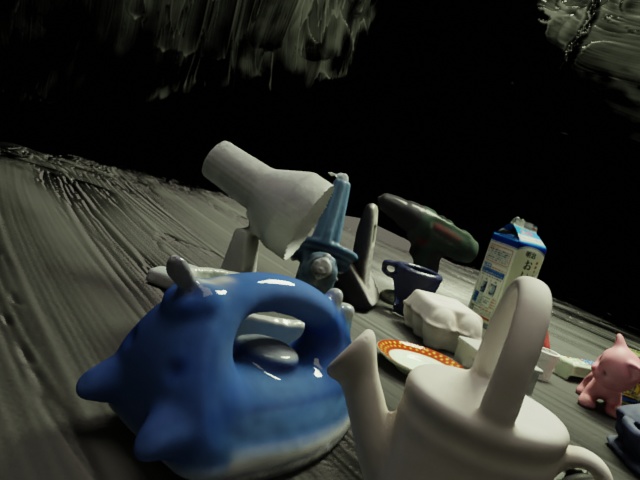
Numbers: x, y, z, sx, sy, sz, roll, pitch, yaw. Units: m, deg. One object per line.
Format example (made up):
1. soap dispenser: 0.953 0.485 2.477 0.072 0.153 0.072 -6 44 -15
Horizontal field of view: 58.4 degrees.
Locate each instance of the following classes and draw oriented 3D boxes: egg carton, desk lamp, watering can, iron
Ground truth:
1. egg carton: 0.202 0.135 0.951 0.107 0.069 0.150 16 7 -14
2. desk lamp: -0.103 -0.015 0.780 0.203 0.213 0.118 18 7 8
3. watering can: 0.089 0.112 0.350 0.173 0.194 0.101 16 7 -9
4. iron: -0.037 0.088 0.444 0.118 0.141 0.259 23 9 39

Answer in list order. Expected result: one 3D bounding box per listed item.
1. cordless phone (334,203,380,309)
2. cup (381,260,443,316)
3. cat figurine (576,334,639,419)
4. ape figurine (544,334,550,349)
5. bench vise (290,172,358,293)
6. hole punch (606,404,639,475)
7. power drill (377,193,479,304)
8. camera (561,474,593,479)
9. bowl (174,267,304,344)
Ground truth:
1. cordless phone: 0.084 0.025 1.043 0.094 0.185 0.148 18 7 8
2. cup: 0.160 0.093 1.073 0.117 0.095 0.092 20 8 21
3. cat figurine: 0.433 0.196 0.848 0.067 0.118 0.128 20 7 19
4. ape figurine: 0.379 0.170 1.023 0.078 0.092 0.076 13 8 -33
5. bench vise: 0.019 0.006 0.892 0.122 0.220 0.207 15 8 -21
6. hole punch: 0.400 0.224 0.656 0.101 0.091 0.109 18 7 2
7. power drill: 0.197 0.033 1.162 0.230 0.208 0.075 16 7 -9
8. camera: 0.213 0.200 0.349 0.143 0.101 0.136 15 7 -15
9. bowl: -0.078 0.090 0.603 0.167 0.075 0.167 17 7 -2
